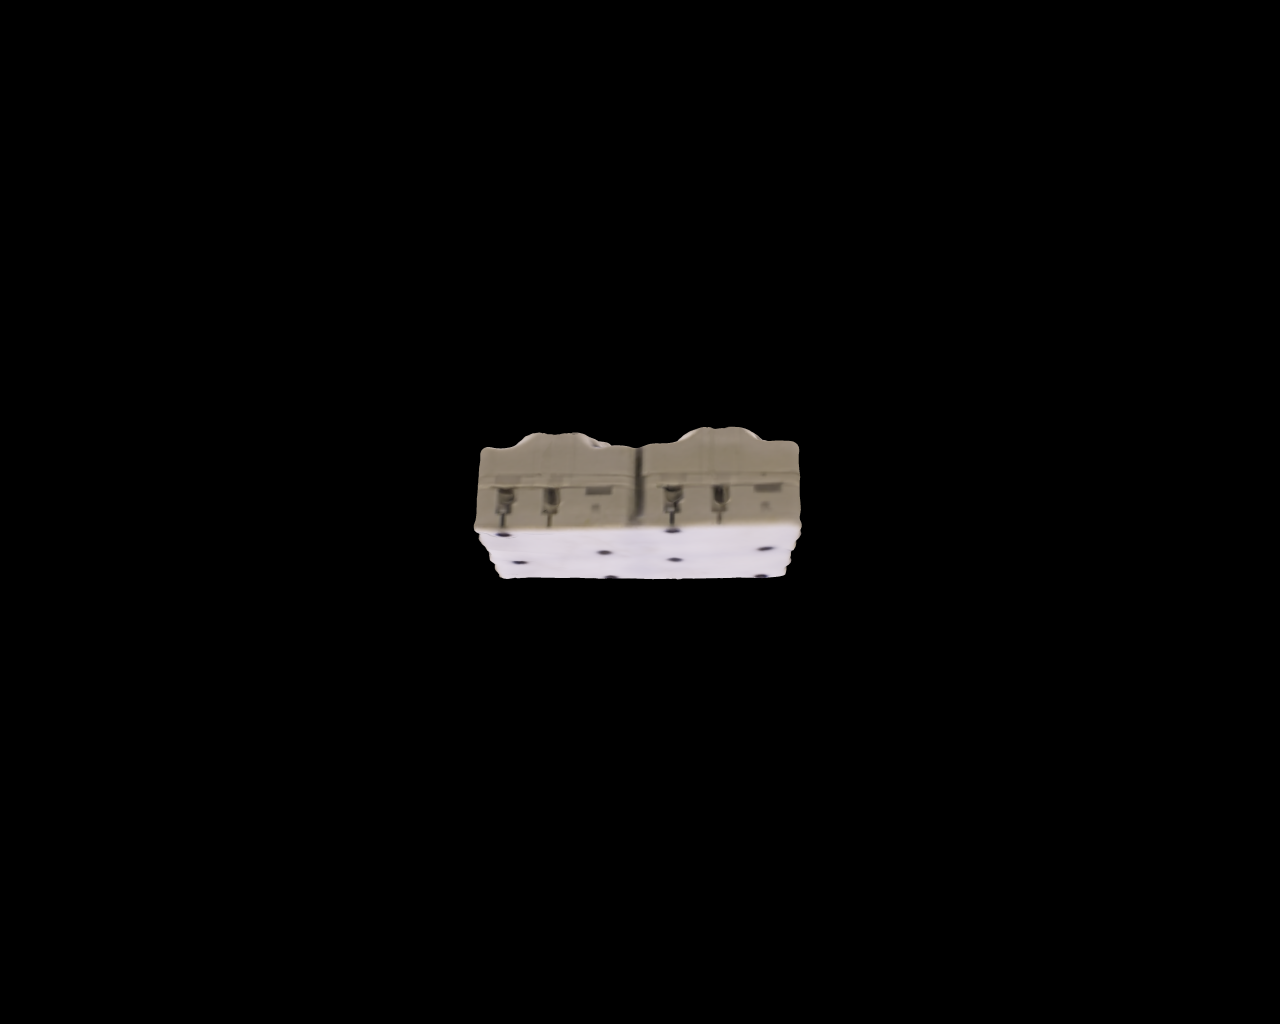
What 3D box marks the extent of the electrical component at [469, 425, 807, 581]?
[{"bbox_3d":[0.001,-0.003,0.650,0.186,0.060,0.105,-1,-19,2],"label":"electrical component"}]
